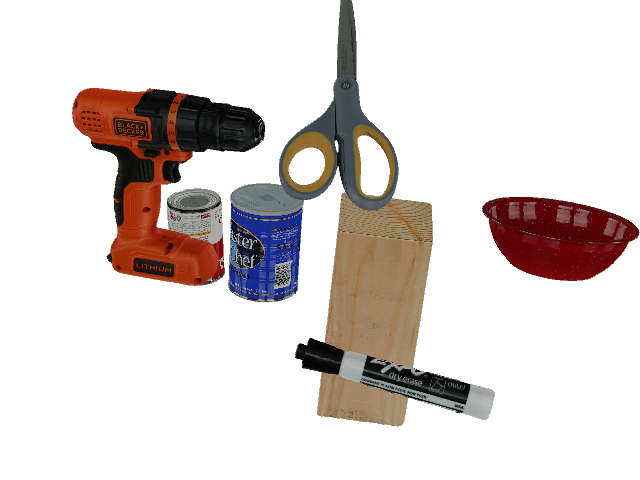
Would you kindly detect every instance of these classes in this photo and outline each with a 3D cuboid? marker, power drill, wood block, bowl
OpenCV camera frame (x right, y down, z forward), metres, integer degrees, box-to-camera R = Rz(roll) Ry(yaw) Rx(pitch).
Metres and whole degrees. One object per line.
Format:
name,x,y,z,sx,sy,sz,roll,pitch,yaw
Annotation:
marker,0.044,0.083,0.642,0.121,0.020,0.020,15,1,4
power drill,-0.139,-0.052,1.010,0.184,0.188,0.057,9,30,16
wood block,0.052,0.068,1.049,0.090,0.206,0.090,7,26,2
bowl,0.246,0.001,1.116,0.162,0.055,0.162,6,18,-2

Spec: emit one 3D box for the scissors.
scissors,0.003,-0.105,0.813,0.096,0.202,0.016,-13,-30,-6

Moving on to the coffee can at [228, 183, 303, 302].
coffee can,-0.078,0.002,1.515,0.103,0.140,0.103,3,25,-2

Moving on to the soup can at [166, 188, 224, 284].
soup can,-0.154,-0.005,1.314,0.068,0.102,0.068,0,26,0
